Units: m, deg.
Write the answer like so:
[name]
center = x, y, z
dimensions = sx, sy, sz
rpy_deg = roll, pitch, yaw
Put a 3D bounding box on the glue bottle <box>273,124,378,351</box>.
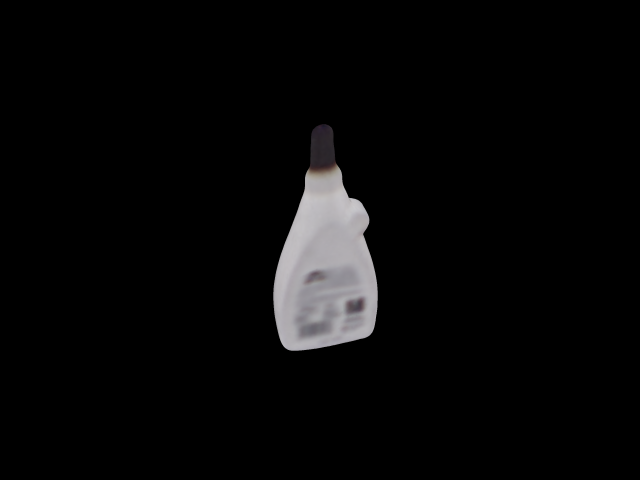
[glue bottle]
center = 0.004, 0.001, 0.400
dimensions = 0.078, 0.173, 0.037
rpy_deg = -8, 35, -11
